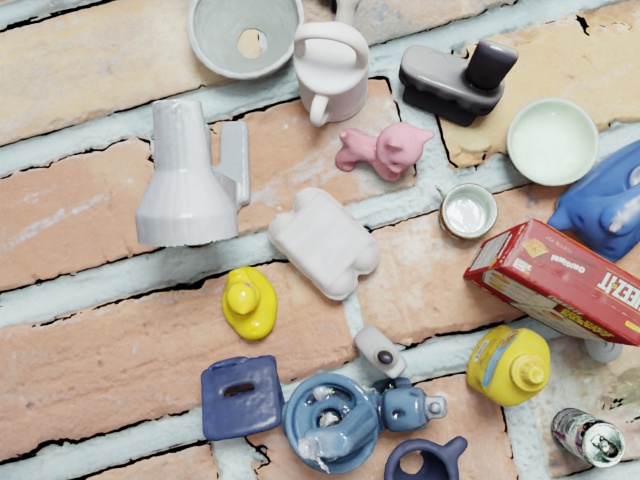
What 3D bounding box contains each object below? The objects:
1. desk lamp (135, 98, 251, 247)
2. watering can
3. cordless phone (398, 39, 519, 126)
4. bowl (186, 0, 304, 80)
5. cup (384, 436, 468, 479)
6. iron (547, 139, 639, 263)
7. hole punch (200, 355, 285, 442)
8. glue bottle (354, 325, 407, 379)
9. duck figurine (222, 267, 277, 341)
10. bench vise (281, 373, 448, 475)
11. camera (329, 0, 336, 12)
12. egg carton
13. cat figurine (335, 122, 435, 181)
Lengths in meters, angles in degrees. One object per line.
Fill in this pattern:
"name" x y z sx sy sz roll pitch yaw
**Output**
"desk lamp" -0.159 -0.082 0.733 0.118 0.213 0.203 -3 83 2
"watering can" 0.015 -0.241 0.754 0.101 0.194 0.173 -7 83 2
"cordless phone" 0.181 -0.232 0.751 0.147 0.185 0.094 19 84 5
"bowl" -0.102 -0.301 0.826 0.167 0.075 0.167 0 83 2
"cup" 0.135 0.286 0.737 0.118 0.095 0.091 -40 83 -2
"iron" 0.431 -0.079 0.745 0.258 0.141 0.118 -43 83 -3
"hole punch" -0.105 0.206 0.758 0.108 0.091 0.101 -12 83 1
"glue bottle" 0.079 0.143 0.717 0.078 0.173 0.037 44 87 7
"duck figurine" -0.100 0.085 0.775 0.077 0.086 0.104 -15 83 1
"bench vise" 0.045 0.207 0.687 0.207 0.220 0.121 -26 83 -1
"camera" 0.000 -0.418 0.822 0.136 0.101 0.143 8 84 3
"egg carton" 0.007 0.003 0.788 0.150 0.069 0.107 43 87 6
"cat figurine" 0.085 -0.128 0.776 0.127 0.118 0.067 12 84 4
